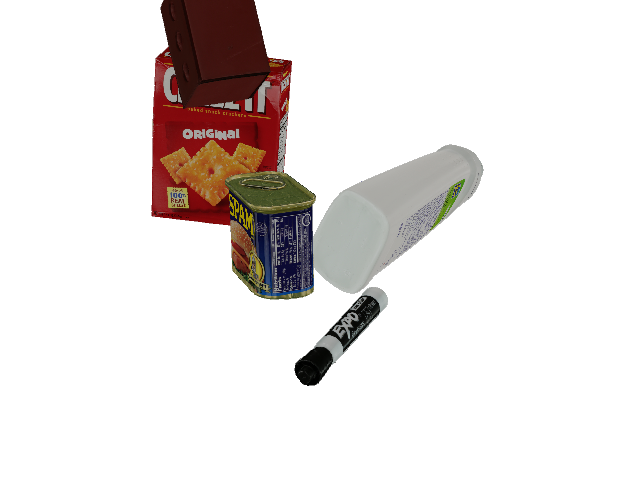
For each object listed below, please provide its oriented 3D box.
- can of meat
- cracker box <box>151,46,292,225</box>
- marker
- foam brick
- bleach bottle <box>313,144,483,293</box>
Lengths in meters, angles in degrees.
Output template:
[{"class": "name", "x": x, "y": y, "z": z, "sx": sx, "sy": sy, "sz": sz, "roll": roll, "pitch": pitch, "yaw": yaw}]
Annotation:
[{"class": "can of meat", "x": -0.042, "y": -0.005, "z": 0.903, "sx": 0.057, "sy": 0.084, "sz": 0.102, "roll": -9, "pitch": 21, "yaw": -19}, {"class": "cracker box", "x": -0.128, "y": -0.128, "z": 1.361, "sx": 0.164, "sy": 0.214, "sz": 0.072, "roll": 8, "pitch": 24, "yaw": 6}, {"class": "marker", "x": 0.015, "y": 0.063, "z": 0.711, "sx": 0.020, "sy": 0.020, "sz": 0.121, "roll": 0, "pitch": 21, "yaw": 27}, {"class": "foam brick", "x": -0.072, "y": -0.137, "z": 0.722, "sx": 0.051, "sy": 0.078, "sz": 0.053, "roll": -11, "pitch": -9, "yaw": -20}, {"class": "bleach bottle", "x": 0.092, "y": -0.035, "z": 1.065, "sx": 0.068, "sy": 0.103, "sz": 0.250, "roll": 39, "pitch": 35, "yaw": 17}]
